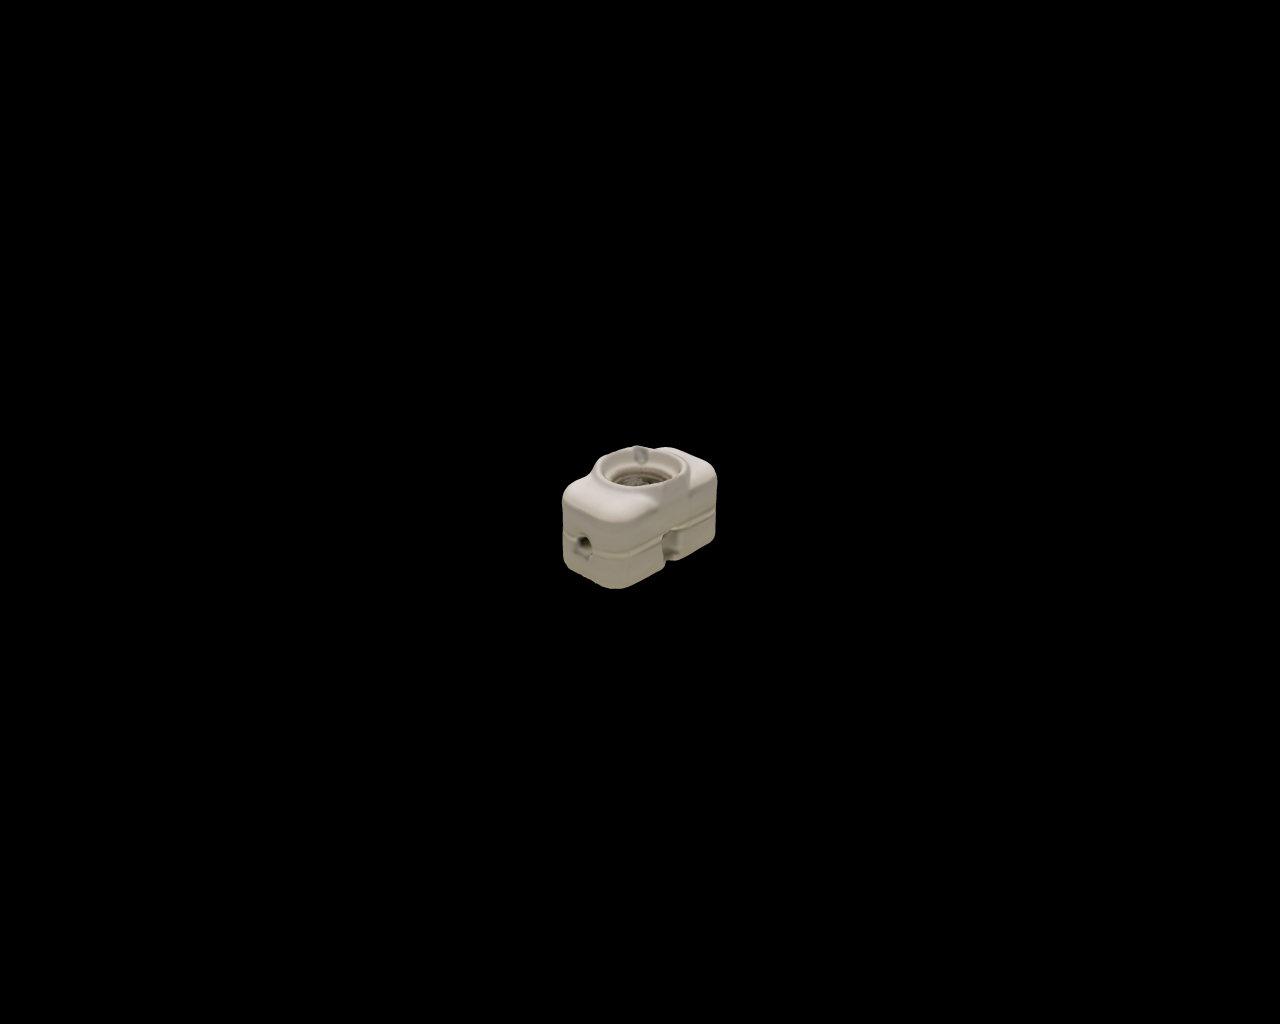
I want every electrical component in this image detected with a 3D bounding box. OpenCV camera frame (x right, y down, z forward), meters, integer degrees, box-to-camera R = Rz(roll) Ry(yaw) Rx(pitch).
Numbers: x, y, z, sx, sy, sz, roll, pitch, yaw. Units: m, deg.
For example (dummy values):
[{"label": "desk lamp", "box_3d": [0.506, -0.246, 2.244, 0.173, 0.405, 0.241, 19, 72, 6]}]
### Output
[{"label": "electrical component", "box_3d": [0.001, -0.003, 0.650, 0.095, 0.059, 0.054, -25, 37, -38]}]
